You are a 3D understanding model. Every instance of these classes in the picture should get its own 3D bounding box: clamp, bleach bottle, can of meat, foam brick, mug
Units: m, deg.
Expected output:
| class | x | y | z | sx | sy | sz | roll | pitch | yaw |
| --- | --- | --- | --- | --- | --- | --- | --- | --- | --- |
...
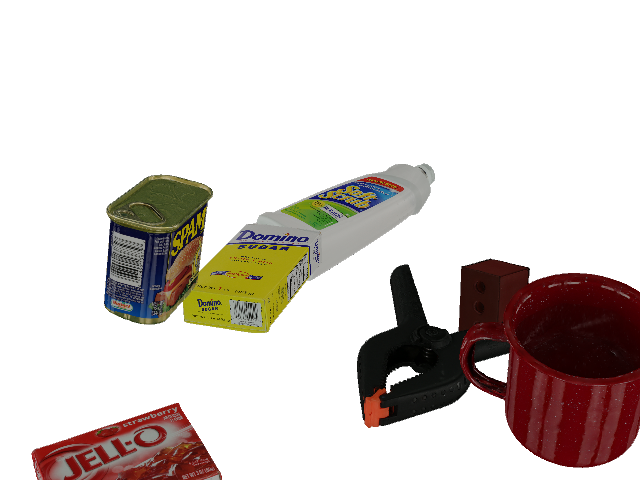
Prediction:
| class | x | y | z | sx | sy | sz | roll | pitch | yaw |
| --- | --- | --- | --- | --- | --- | --- | --- | --- | --- |
| clamp | 0.086 | 0.086 | 0.893 | 0.165 | 0.036 | 0.209 | 21 | 35 | 33 |
| bleach bottle | 0.045 | -0.040 | 1.327 | 0.250 | 0.068 | 0.103 | -30 | 44 | -35 |
| can of meat | -0.127 | 0.006 | 0.828 | 0.057 | 0.084 | 0.102 | 15 | 24 | 10 |
| foam brick | 0.179 | 0.064 | 1.106 | 0.051 | 0.078 | 0.053 | -14 | 20 | -42 |
| mug | 0.141 | 0.078 | 0.636 | 0.117 | 0.081 | 0.093 | 7 | 40 | 12 |

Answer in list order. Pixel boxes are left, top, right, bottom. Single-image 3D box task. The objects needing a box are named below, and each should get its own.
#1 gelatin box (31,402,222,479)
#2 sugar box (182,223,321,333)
| class | x | y | z | sx | sy | sz | roll | pitch | yaw |
| --- | --- | --- | --- | --- | --- | --- | --- | --- | --- |
| gelatin box | -0.106 | 0.130 | 0.586 | 0.089 | 0.030 | 0.073 | -15 | 29 | -20 |
| sugar box | -0.069 | 0.036 | 1.138 | 0.093 | 0.048 | 0.176 | 7 | 28 | 17 |
